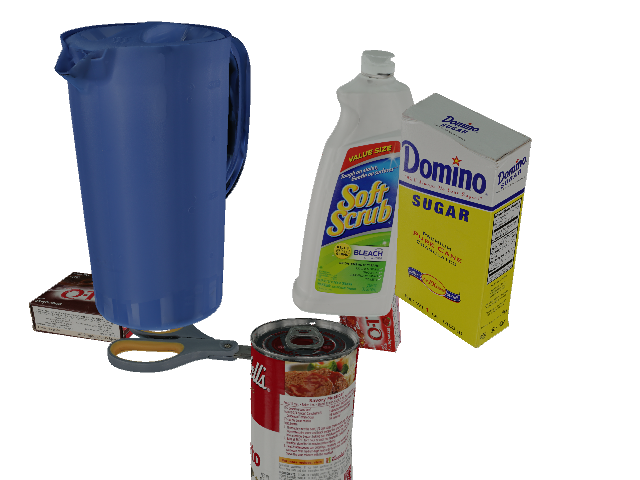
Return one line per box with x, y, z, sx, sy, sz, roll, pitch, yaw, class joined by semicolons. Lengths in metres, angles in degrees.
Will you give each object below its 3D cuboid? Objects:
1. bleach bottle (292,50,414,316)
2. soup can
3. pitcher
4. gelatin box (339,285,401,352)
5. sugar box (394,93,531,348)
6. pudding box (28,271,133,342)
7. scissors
0.033;-0.054;1.009;0.102;0.251;0.068;4;22;-3;bleach bottle
-0.011;0.108;0.676;0.068;0.102;0.068;1;16;-1;soup can
-0.130;-0.058;0.882;0.149;0.243;0.145;-1;20;-5;pitcher
0.060;0.092;1.327;0.073;0.089;0.030;5;28;21;gelatin box
0.102;-0.013;0.804;0.048;0.176;0.093;-32;46;-30;sugar box
-0.242;0.072;1.153;0.114;0.039;0.090;4;21;19;pudding box
-0.096;0.091;0.991;0.201;0.016;0.096;-3;32;-11;scissors
